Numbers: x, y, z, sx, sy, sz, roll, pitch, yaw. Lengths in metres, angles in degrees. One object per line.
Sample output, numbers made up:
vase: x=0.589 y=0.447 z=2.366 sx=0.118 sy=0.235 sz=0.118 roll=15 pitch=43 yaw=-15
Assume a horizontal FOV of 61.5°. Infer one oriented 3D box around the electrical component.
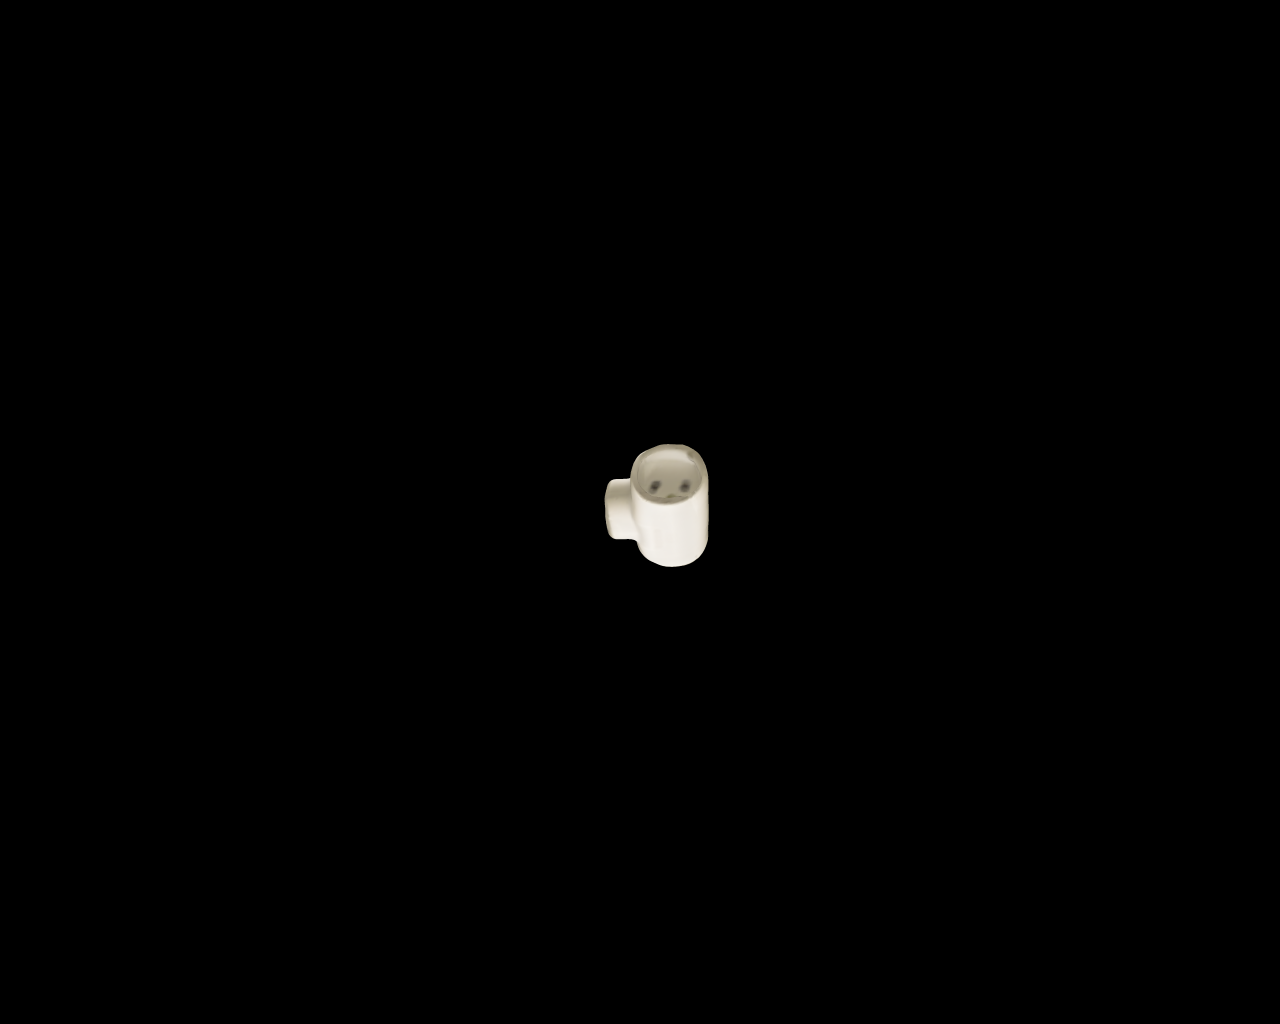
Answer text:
electrical component: x=0.001 y=-0.003 z=0.650 sx=0.079 sy=0.043 sz=0.077 roll=-2 pitch=-31 yaw=3
